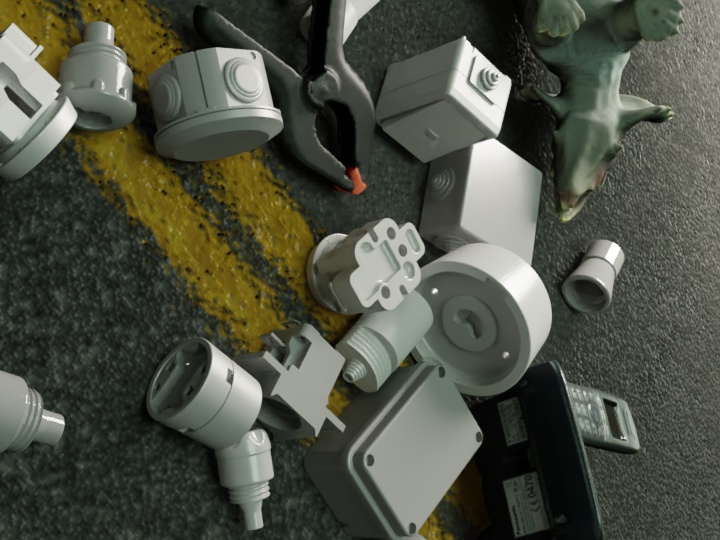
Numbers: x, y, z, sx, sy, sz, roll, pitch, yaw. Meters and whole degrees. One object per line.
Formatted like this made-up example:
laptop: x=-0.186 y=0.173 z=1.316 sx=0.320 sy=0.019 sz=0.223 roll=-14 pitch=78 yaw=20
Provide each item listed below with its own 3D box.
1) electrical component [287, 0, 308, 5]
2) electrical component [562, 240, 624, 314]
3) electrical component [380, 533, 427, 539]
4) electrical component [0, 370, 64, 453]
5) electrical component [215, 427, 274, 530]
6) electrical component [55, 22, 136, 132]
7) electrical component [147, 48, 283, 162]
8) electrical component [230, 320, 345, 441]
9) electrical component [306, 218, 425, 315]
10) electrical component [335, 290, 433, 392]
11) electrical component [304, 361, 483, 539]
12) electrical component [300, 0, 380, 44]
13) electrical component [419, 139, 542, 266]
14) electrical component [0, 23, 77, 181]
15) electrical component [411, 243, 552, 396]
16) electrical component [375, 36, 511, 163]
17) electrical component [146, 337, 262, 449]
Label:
electrical component: x=-0.050 y=-0.221 z=0.757 sx=0.055 sy=0.045 sz=0.045 roll=44 pitch=54 yaw=-29
electrical component: x=0.213 y=0.003 z=0.968 sx=0.044 sy=0.044 sz=0.065 roll=56 pitch=45 yaw=-20
electrical component: x=0.055 y=0.240 z=0.757 sx=0.074 sy=0.052 sz=0.138 roll=-36 pitch=106 yaw=-42
electrical component: x=-0.186 y=0.076 z=0.564 sx=0.062 sy=0.043 sz=0.043 roll=27 pitch=64 yaw=-39
electrical component: x=-0.070 y=0.131 z=0.671 sx=0.035 sy=0.035 sz=0.061 roll=-8 pitch=89 yaw=-45
electrical component: x=-0.155 y=-0.116 z=0.634 sx=0.048 sy=0.048 sz=0.062 roll=17 pitch=63 yaw=-41
electrical component: x=-0.091 y=-0.101 z=0.668 sx=0.080 sy=0.080 sz=0.051 roll=-6 pitch=80 yaw=-45
electrical component: x=-0.044 y=0.072 z=0.703 sx=0.081 sy=0.042 sz=0.063 roll=48 pitch=51 yaw=-28
electrical component: x=0.000 y=0.000 z=0.750 sx=0.078 sy=0.057 sz=0.058 roll=-43 pitch=111 yaw=-40
electrical component: x=0.013 y=0.051 z=0.762 sx=0.081 sy=0.043 sz=0.043 roll=-47 pitch=114 yaw=-39
electrical component: x=0.026 y=0.125 z=0.750 sx=0.113 sy=0.057 sz=0.078 roll=-45 pitch=113 yaw=-40
electrical component: x=-0.016 y=-0.191 z=0.787 sx=0.044 sy=0.044 sz=0.065 roll=46 pitch=58 yaw=-28
electrical component: x=0.096 y=-0.052 z=0.860 sx=0.100 sy=0.048 sz=0.099 roll=28 pitch=63 yaw=-37
electrical component: x=-0.192 y=-0.086 z=0.583 sx=0.057 sy=0.058 sz=0.078 roll=46 pitch=53 yaw=-24
electrical component: x=0.090 y=0.032 z=0.799 sx=0.060 sy=0.108 sz=0.108 roll=-36 pitch=107 yaw=-48
electrical component: x=0.066 y=-0.126 z=0.813 sx=0.062 sy=0.096 sz=0.061 roll=35 pitch=59 yaw=-34
electrical component: x=-0.093 y=0.076 z=0.648 sx=0.047 sy=0.055 sz=0.055 roll=40 pitch=56 yaw=-35
